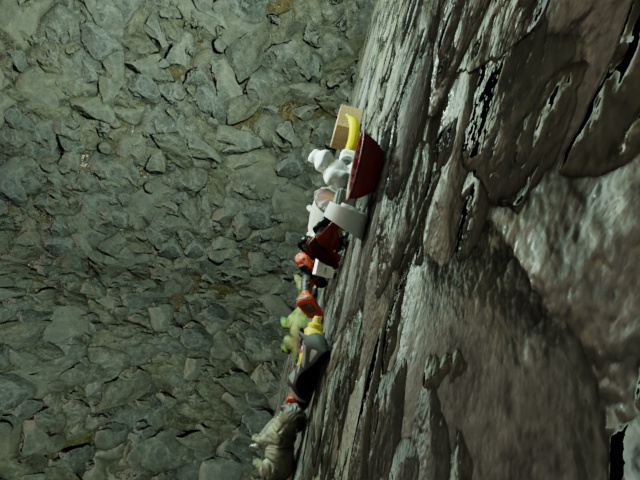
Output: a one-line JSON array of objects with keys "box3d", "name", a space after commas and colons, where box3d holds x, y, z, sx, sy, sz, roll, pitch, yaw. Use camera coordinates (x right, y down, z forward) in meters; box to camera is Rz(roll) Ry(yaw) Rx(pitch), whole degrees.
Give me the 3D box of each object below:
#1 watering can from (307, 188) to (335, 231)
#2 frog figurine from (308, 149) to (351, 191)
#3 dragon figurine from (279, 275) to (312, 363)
[{"box3d": [0.006, -0.095, 1.889, 0.355, 0.104, 0.219, -110, 28, -50], "name": "watering can"}, {"box3d": [0.036, -0.224, 1.661, 0.141, 0.159, 0.120, -80, 2, -50], "name": "frog figurine"}, {"box3d": [-0.062, 0.325, 1.756, 0.239, 0.122, 0.415, 128, 139, -71], "name": "dragon figurine"}]
